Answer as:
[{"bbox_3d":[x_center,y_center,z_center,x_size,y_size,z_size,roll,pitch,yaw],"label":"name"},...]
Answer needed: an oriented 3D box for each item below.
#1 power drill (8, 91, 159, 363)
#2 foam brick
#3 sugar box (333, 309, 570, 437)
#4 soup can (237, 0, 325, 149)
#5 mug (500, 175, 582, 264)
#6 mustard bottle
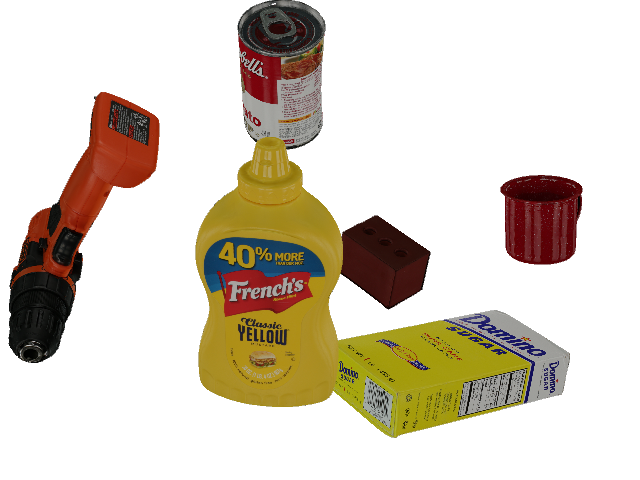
[{"bbox_3d":[-0.198,-0.014,0.867,0.057,0.188,0.184,25,28,-24],"label":"power drill"},{"bbox_3d":[0.062,0.021,1.064,0.052,0.051,0.078,-27,49,-36],"label":"foam brick"},{"bbox_3d":[0.103,0.101,0.851,0.175,0.048,0.093,-11,27,-31],"label":"sugar box"},{"bbox_3d":[-0.030,-0.132,0.858,0.068,0.068,0.102,0,-41,-1],"label":"soup can"},{"bbox_3d":[0.266,-0.027,1.252,0.117,0.081,0.093,-23,29,-37],"label":"mug"},{"bbox_3d":[-0.034,0.021,0.706,0.096,0.192,0.058,6,32,7],"label":"mustard bottle"}]
